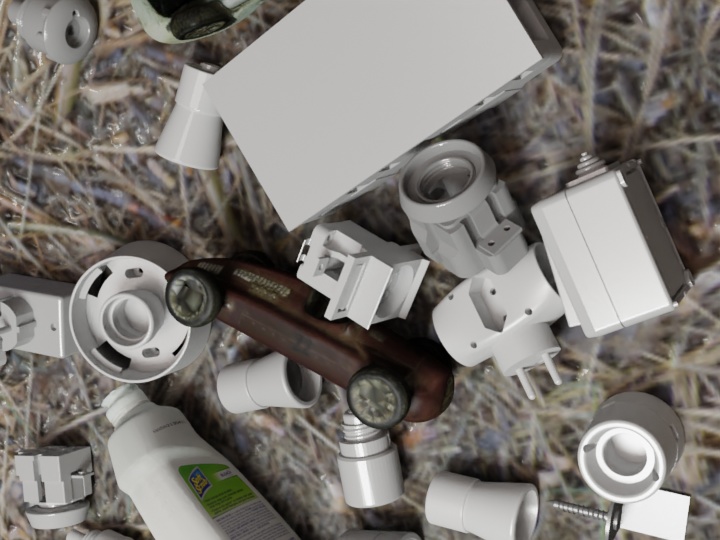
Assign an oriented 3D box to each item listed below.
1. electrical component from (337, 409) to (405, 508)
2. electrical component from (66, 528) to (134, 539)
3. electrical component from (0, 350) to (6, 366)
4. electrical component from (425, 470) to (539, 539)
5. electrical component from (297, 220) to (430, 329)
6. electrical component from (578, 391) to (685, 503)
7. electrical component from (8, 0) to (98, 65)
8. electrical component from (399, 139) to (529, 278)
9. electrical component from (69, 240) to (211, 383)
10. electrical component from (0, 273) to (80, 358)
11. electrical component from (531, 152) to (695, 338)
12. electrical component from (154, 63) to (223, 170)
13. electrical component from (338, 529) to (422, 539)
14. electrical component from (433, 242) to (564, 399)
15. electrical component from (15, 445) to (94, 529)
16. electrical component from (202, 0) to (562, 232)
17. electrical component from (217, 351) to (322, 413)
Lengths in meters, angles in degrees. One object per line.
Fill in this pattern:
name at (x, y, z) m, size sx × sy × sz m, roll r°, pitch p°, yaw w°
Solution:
electrical component at (0.005, 0.119, 0.705) m, size 0.040 × 0.040 × 0.078 m, roll -7°, pitch 98°, yaw 27°
electrical component at (-0.200, 0.216, 0.829) m, size 0.061 × 0.035 × 0.035 m, roll 17°, pitch 108°, yaw 24°
electrical component at (-0.328, 0.057, 0.843) m, size 0.089 × 0.056 × 0.050 m, roll -4°, pitch 100°, yaw 26°
electrical component at (0.075, 0.150, 0.679) m, size 0.065 × 0.044 × 0.044 m, roll 8°, pitch 105°, yaw 29°
electrical component at (0.000, 0.000, 0.660) m, size 0.064 × 0.081 × 0.042 m, roll 33°, pitch 111°, yaw 26°
electrical component at (0.157, 0.104, 0.625) m, size 0.055 × 0.047 × 0.055 m, roll 6°, pitch 104°, yaw 25°
electrical component at (-0.218, -0.172, 0.747) m, size 0.062 × 0.048 × 0.048 m, roll 23°, pitch 110°, yaw 27°
electrical component at (0.056, -0.037, 0.620) m, size 0.058 × 0.057 × 0.078 m, roll -43°, pitch 44°, yaw -11°
electrical component at (-0.155, 0.030, 0.763) m, size 0.099 × 0.064 × 0.099 m, roll 2°, pitch 100°, yaw 11°
electrical component at (-0.252, 0.037, 0.791) m, size 0.083 × 0.076 × 0.047 m, roll 8°, pitch 105°, yaw 24°
electrical component at (0.136, -0.018, 0.600) m, size 0.061 × 0.062 × 0.096 m, roll -23°, pitch 91°, yaw 28°
electrical component at (-0.106, -0.104, 0.710) m, size 0.044 × 0.044 × 0.065 m, roll 23°, pitch 106°, yaw 20°
electrical component at (0.012, 0.199, 0.713) m, size 0.047 × 0.055 × 0.055 m, roll -1°, pitch 101°, yaw 30°
electrical component at (0.093, 0.037, 0.636) m, size 0.077 × 0.043 × 0.079 m, roll -35°, pitch 68°, yaw 27°
electrical component at (-0.234, 0.167, 0.829) m, size 0.066 × 0.048 × 0.055 m, roll -4°, pitch 92°, yaw 26°
electrical component at (0.012, -0.118, 0.638) m, size 0.186 × 0.060 × 0.105 m, roll -32°, pitch 86°, yaw 28°
electrical component at (-0.064, 0.076, 0.729) m, size 0.065 × 0.044 × 0.044 m, roll -15°, pitch 95°, yaw 32°
